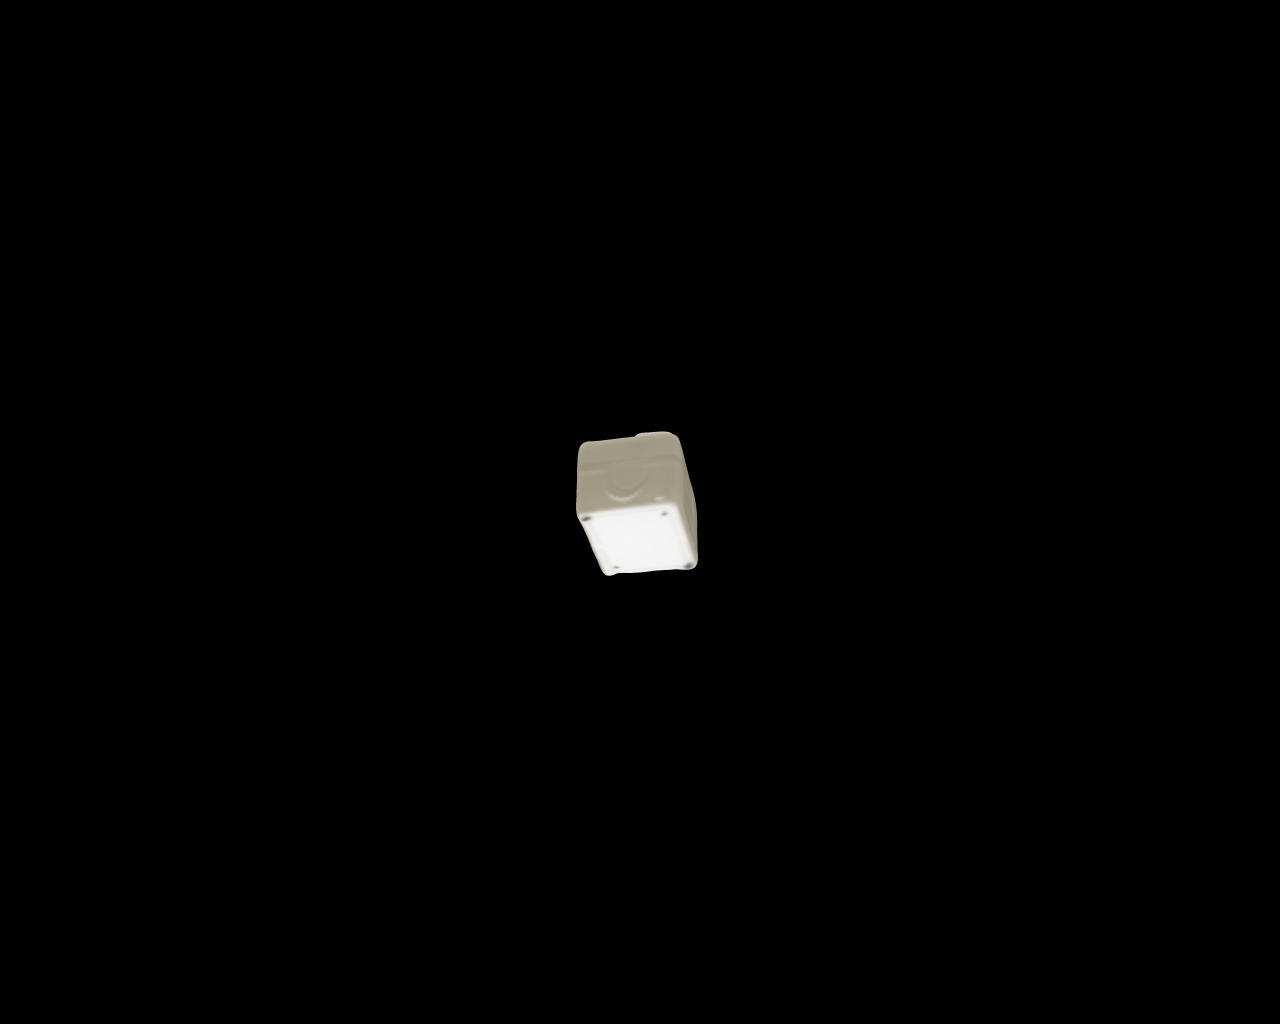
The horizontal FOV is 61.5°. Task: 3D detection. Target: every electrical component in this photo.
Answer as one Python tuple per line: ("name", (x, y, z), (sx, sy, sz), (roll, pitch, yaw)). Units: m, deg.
("electrical component", (0.001, -0.003, 0.650), (0.062, 0.061, 0.096), (-6, -32, 9))
